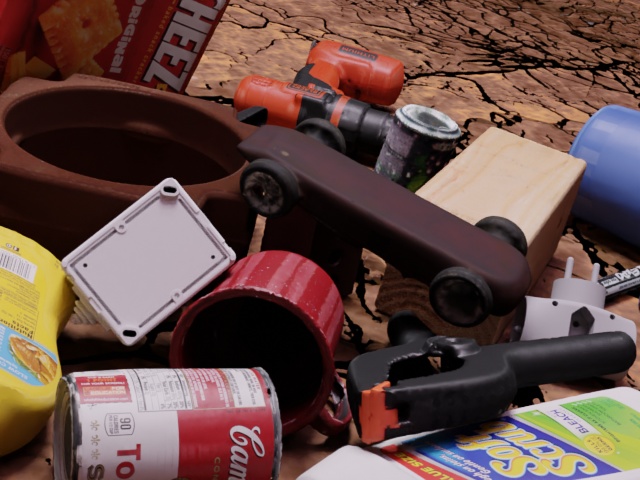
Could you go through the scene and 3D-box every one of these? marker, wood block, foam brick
[{"bbox_3d":[0.248,0.034,0.869,0.120,0.020,0.020,-12,36,-41],"label":"marker"},{"bbox_3d":[0.128,-0.007,0.814,0.090,0.091,0.205,23,27,17],"label":"wood block"},{"bbox_3d":[-0.005,0.001,0.752,0.052,0.078,0.051,-16,38,-41],"label":"foam brick"}]

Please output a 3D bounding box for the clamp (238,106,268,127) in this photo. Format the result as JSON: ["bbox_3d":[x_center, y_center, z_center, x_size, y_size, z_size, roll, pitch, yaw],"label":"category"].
[{"bbox_3d":[-0.082,-0.078,0.916,0.171,0.039,0.120,-15,32,-38],"label":"clamp"}]

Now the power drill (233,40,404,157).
[{"bbox_3d":[0.027,-0.142,1.070,0.184,0.057,0.187,18,27,11],"label":"power drill"}]

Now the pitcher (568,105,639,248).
[{"bbox_3d":[0.333,-0.036,0.913,0.243,0.149,0.144,27,31,33],"label":"pitcher"}]

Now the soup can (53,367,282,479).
[{"bbox_3d":[-0.078,0.099,0.534,0.102,0.068,0.068,1,29,-22],"label":"soup can"}]

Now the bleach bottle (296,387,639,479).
[{"bbox_3d":[0.087,0.135,0.546,0.250,0.068,0.103,-5,25,-29],"label":"bleach bottle"}]

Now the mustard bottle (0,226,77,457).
[{"bbox_3d":[-0.184,0.062,0.564,0.096,0.058,0.191,28,21,-21],"label":"mustard bottle"}]

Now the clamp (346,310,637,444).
[{"bbox_3d":[0.086,0.074,0.610,0.165,0.036,0.209,1,8,23],"label":"clamp"}]

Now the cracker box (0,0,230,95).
[{"bbox_3d":[-0.183,-0.178,0.858,0.072,0.164,0.213,39,17,32],"label":"cracker box"}]

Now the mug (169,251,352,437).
[{"bbox_3d":[-0.023,0.064,0.621,0.117,0.093,0.081,45,21,-6],"label":"mug"}]
